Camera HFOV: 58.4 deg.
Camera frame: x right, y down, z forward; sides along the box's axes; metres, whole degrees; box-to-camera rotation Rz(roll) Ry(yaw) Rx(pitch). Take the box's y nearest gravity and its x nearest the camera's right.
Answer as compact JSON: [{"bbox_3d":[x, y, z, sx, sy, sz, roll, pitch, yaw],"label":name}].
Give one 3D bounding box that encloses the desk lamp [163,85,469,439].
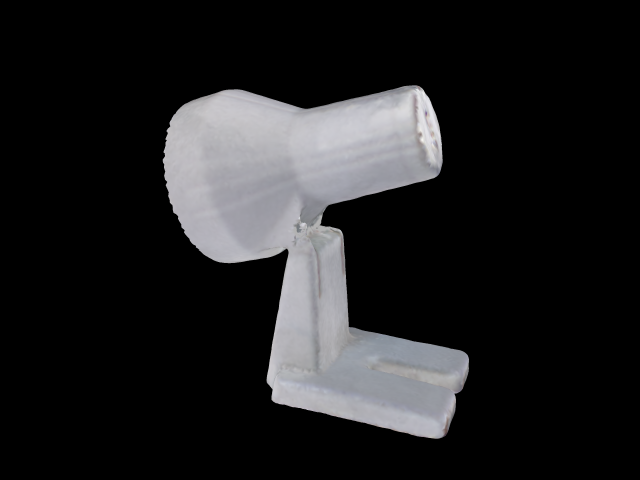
[{"bbox_3d":[0.004,0.001,0.400,0.202,0.214,0.118,7,19,21],"label":"desk lamp"}]
